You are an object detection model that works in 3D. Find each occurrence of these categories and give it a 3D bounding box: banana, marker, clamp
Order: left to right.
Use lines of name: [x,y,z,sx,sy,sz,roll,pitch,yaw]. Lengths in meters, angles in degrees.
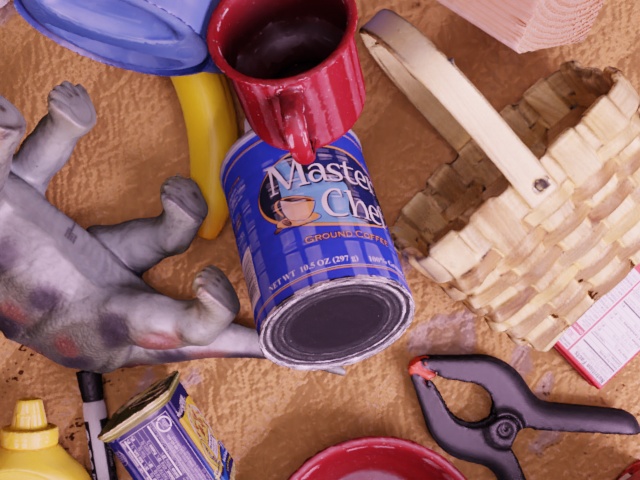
marker: [-0.163,0.151,0.789,0.020,0.020,0.121,-8,92,0]
banana: [-0.097,-0.100,0.776,0.070,0.037,0.198,-25,90,21]
clamp: [0.145,0.132,0.781,0.171,0.039,0.120,43,86,-1]

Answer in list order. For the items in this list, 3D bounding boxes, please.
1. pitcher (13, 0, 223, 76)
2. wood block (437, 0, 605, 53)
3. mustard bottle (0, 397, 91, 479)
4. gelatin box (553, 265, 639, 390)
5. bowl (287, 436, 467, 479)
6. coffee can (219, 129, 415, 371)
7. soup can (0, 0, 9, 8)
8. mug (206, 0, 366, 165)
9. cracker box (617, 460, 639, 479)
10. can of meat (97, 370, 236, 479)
pitcher: [-0.096,-0.237,0.712,0.145,0.149,0.243,11,76,16]
wood block: [0.088,-0.214,0.687,0.206,0.090,0.091,40,126,27]
mustard bottle: [-0.209,0.210,0.771,0.096,0.058,0.191,0,92,6]
gelatin box: [0.208,0.053,0.783,0.089,0.030,0.073,-44,93,1]
bowl: [0.040,0.217,0.774,0.162,0.055,0.162,0,92,0]
coffee can: [-0.005,0.001,0.712,0.103,0.103,0.140,-16,54,0]
soup can: [-0.216,-0.222,0.753,0.068,0.068,0.102,45,92,-2]
mug: [-0.015,-0.100,0.667,0.093,0.081,0.117,-12,58,5]
cracker box: [0.206,0.242,0.697,0.072,0.213,0.164,43,91,0]
can of meat: [-0.103,0.147,0.749,0.057,0.102,0.084,-34,94,1]
